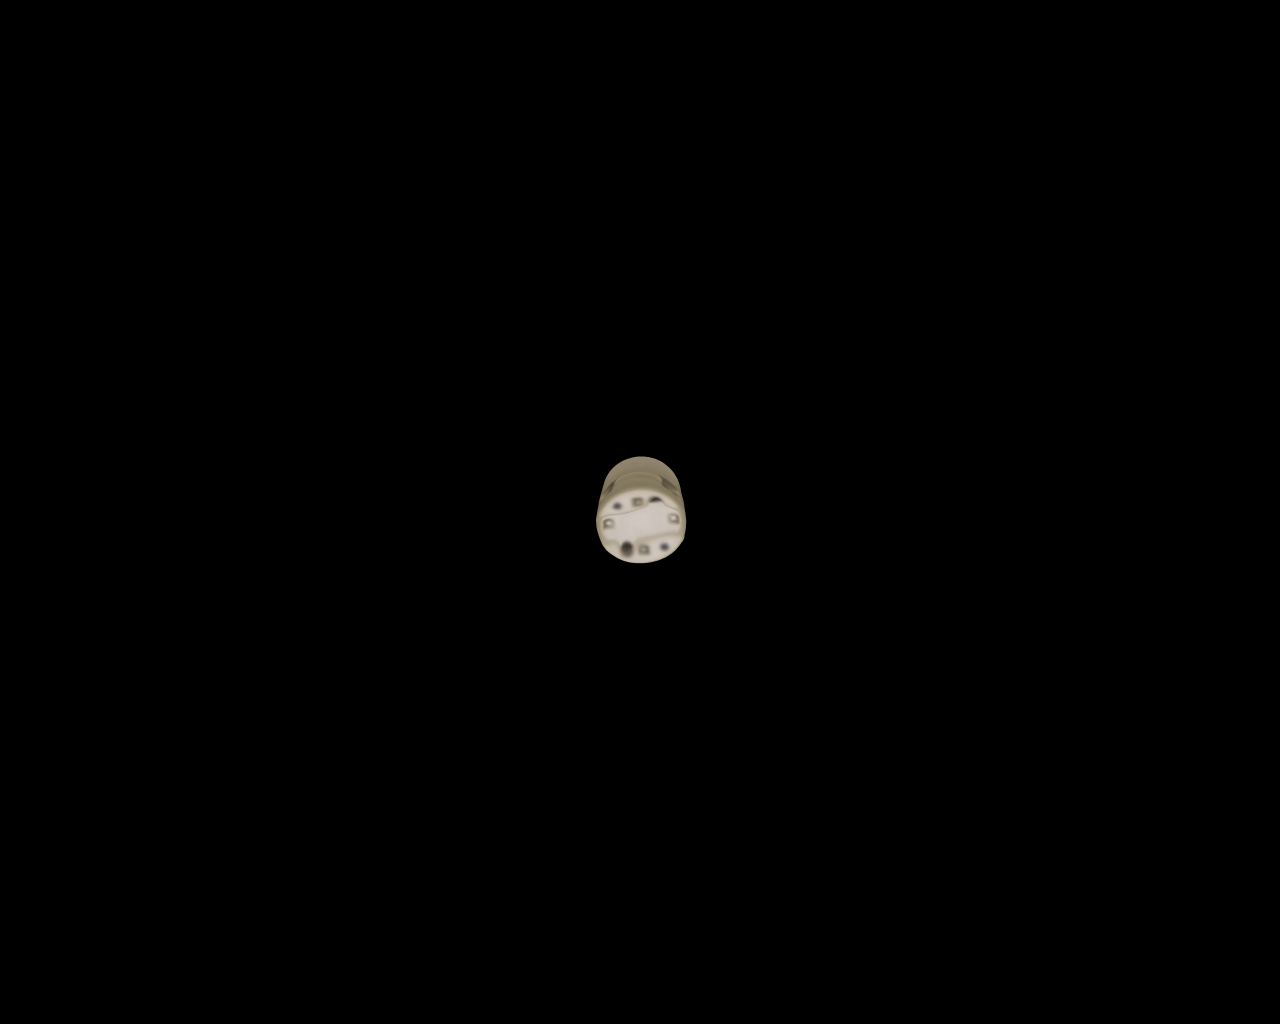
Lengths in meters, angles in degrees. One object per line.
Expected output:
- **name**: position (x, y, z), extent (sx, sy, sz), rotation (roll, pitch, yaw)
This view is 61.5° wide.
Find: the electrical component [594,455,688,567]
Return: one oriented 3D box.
- **electrical component**: position (0.001, -0.003, 0.650), extent (0.055, 0.055, 0.047), rotation (0, 30, 0)
